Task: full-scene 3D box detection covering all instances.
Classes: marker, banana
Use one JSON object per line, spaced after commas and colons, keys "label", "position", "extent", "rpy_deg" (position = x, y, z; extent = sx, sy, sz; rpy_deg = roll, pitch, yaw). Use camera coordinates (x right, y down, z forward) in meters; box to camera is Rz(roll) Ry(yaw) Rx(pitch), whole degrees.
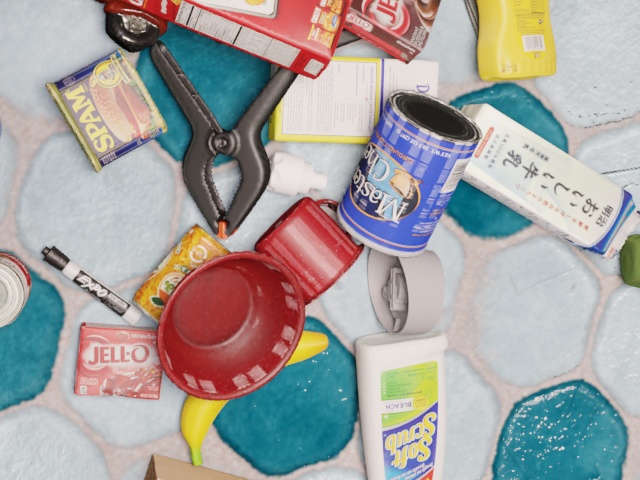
{"label": "marker", "position": [-0.237, 0.046, 1.105], "extent": [0.121, 0.020, 0.020], "rpy_deg": [38, 86, -12]}
{"label": "banana", "position": [-0.082, 0.151, 1.140], "extent": [0.197, 0.037, 0.069], "rpy_deg": [-42, 119, -5]}

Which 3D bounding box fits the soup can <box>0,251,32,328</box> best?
{"label": "soup can", "position": [-0.320, 0.049, 1.046], "extent": [0.068, 0.102, 0.068], "rpy_deg": [-1, 94, -12]}

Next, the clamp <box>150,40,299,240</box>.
{"label": "clamp", "position": [-0.087, -0.106, 1.095], "extent": [0.165, 0.036, 0.210], "rpy_deg": [-3, 99, 16]}

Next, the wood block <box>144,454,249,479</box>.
{"label": "wood block", "position": [-0.089, 0.304, 1.121], "extent": [0.206, 0.091, 0.090], "rpy_deg": [19, 91, -13]}

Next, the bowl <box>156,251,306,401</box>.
{"label": "bowl", "position": [-0.098, 0.079, 1.079], "extent": [0.161, 0.055, 0.162], "rpy_deg": [-11, 114, -26]}

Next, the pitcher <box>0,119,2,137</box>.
{"label": "pitcher", "position": [-0.421, -0.146, 0.998], "extent": [0.149, 0.145, 0.243], "rpy_deg": [-31, 98, -42]}

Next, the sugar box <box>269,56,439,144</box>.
{"label": "sugar box", "position": [0.036, -0.148, 1.134], "extent": [0.176, 0.048, 0.093], "rpy_deg": [1, 97, -15]}

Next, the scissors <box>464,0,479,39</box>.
{"label": "scissors", "position": [0.134, -0.303, 1.158], "extent": [0.096, 0.016, 0.202], "rpy_deg": [-5, 95, -11]}

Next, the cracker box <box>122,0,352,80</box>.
{"label": "cracker box", "position": [-0.070, -0.270, 1.021], "extent": [0.213, 0.072, 0.164], "rpy_deg": [21, 73, -10]}

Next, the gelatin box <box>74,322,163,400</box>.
{"label": "gelatin box", "position": [-0.208, 0.126, 1.112], "extent": [0.089, 0.030, 0.073], "rpy_deg": [6, 93, -13]}

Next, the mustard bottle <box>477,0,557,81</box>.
{"label": "mustard bottle", "position": [0.207, -0.270, 1.150], "extent": [0.096, 0.058, 0.191], "rpy_deg": [-9, 96, -35]}

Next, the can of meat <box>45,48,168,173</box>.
{"label": "can of meat", "position": [-0.214, -0.132, 1.078], "extent": [0.084, 0.057, 0.102], "rpy_deg": [-30, 100, -11]}

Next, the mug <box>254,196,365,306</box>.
{"label": "mug", "position": [-0.007, 0.001, 1.121], "extent": [0.081, 0.093, 0.117], "rpy_deg": [46, 58, -7]}

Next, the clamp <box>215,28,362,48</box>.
{"label": "clamp", "position": [-0.027, -0.254, 1.117], "extent": [0.171, 0.039, 0.120], "rpy_deg": [7, 98, -19]}

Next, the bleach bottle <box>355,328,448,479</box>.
{"label": "bleach bottle", "position": [0.099, 0.227, 1.170], "extent": [0.102, 0.068, 0.251], "rpy_deg": [-8, 98, -11]}

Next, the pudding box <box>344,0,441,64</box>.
{"label": "pudding box", "position": [0.078, -0.253, 1.117], "extent": [0.090, 0.039, 0.113], "rpy_deg": [28, 60, -14]}

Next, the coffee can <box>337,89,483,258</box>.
{"label": "coffee can", "position": [0.090, -0.068, 1.090], "extent": [0.102, 0.103, 0.140], "rpy_deg": [17, 119, -13]}
